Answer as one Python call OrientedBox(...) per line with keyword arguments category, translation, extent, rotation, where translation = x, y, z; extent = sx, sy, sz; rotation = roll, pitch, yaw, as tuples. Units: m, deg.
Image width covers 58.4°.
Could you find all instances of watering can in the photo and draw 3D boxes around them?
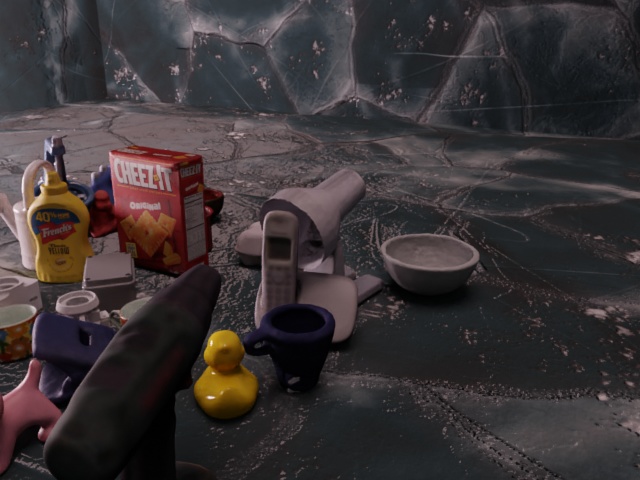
OrientedBox(category="watering can", translation=(-0.511, -0.050, 1.046), extent=(0.173, 0.194, 0.100), rotation=(-4, 21, -13))

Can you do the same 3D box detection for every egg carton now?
OrientedBox(category="egg carton", translation=(-0.080, 0.010, 1.080), extent=(0.150, 0.069, 0.107), rotation=(6, 21, 14))

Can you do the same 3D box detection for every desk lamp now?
OrientedBox(category="desk lamp", translation=(0.008, 0.003, 0.899), extent=(0.117, 0.214, 0.204), rotation=(15, 25, 34))

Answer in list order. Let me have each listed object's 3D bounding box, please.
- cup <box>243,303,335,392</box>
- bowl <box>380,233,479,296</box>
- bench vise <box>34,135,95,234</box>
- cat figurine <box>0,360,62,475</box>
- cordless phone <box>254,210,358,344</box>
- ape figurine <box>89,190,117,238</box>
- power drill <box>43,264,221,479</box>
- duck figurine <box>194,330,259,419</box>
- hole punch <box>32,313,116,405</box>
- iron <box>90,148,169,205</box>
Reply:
OrientedBox(category="cup", translation=(-0.038, 0.141, 0.703), extent=(0.118, 0.095, 0.091), rotation=(-12, 24, -31))
OrientedBox(category="bowl", translation=(0.184, 0.050, 0.980), extent=(0.167, 0.075, 0.167), rotation=(1, 21, 0))
OrientedBox(category="bench vise", translation=(-0.553, -0.113, 1.175), extent=(0.206, 0.220, 0.122), rotation=(14, 24, 31))
OrientedBox(category="cat figurine", translation=(-0.333, 0.171, 0.580), extent=(0.067, 0.118, 0.128), rotation=(11, 23, 26))
OrientedBox(category="cordless phone", translation=(-0.019, 0.052, 0.810), extent=(0.147, 0.185, 0.094), rotation=(3, 21, 5))
OrientedBox(category="ape figurine", translation=(-0.465, -0.061, 1.221), extent=(0.078, 0.092, 0.076), rotation=(-5, 22, -15))
OrientedBox(category="power drill", translation=(-0.141, 0.154, 0.503), extent=(0.075, 0.208, 0.230), rotation=(5, 21, 12))
OrientedBox(category="duck figurine", translation=(-0.112, 0.152, 0.682), extent=(0.077, 0.086, 0.104), rotation=(-4, 21, -13))
OrientedBox(category="hole punch", translation=(-0.297, 0.137, 0.708), extent=(0.101, 0.091, 0.108), rotation=(-8, 22, -21))
OrientedBox(category="iron", translation=(-0.445, -0.127, 1.327), extent=(0.118, 0.141, 0.259), rotation=(19, 27, 40))
